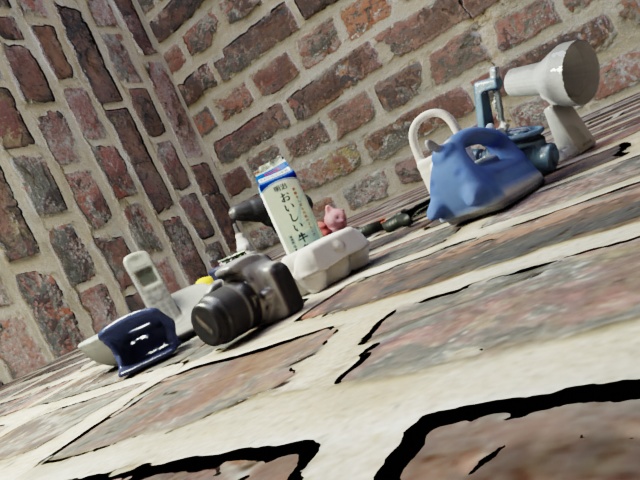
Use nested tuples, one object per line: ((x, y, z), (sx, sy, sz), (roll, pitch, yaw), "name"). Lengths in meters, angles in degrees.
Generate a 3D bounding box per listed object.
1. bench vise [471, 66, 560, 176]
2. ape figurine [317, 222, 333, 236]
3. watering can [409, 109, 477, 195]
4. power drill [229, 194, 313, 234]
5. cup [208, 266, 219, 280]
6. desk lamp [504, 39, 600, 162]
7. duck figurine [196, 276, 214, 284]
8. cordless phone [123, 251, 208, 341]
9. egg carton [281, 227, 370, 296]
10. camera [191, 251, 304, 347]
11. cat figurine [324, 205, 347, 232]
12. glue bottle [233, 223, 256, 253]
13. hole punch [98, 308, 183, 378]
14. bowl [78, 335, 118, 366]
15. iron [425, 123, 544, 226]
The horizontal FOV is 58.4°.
((0.317, -0.199, 1.083), (0.207, 0.220, 0.122), (-23, 3, 30), "bench vise")
((0.011, 0.004, 1.235), (0.078, 0.092, 0.076), (-26, 3, -29), "ape figurine")
((0.226, -0.140, 1.027), (0.101, 0.194, 0.173), (-24, 3, 8), "watering can")
((-0.094, -0.021, 1.415), (0.230, 0.208, 0.075), (-27, 4, -39), "power drill")
((-0.192, 0.090, 1.348), (0.118, 0.095, 0.091), (-26, 3, -25), "cup")
((0.466, -0.267, 1.144), (0.118, 0.213, 0.202), (-26, 3, -27), "desk lamp")
((-0.237, 0.121, 1.262), (0.105, 0.086, 0.077), (-27, 4, -39), "duck figurine")
((-0.273, 0.092, 1.069), (0.148, 0.185, 0.094), (-27, 4, -39), "cordless phone")
((0.007, 0.035, 0.924), (0.151, 0.069, 0.107), (-27, 4, -38), "egg carton")
((-0.120, 0.083, 0.786), (0.142, 0.101, 0.137), (-22, 4, 43), "camera")
((0.029, -0.036, 1.575), (0.128, 0.118, 0.067), (-26, 3, -16), "cat figurine")
((-0.183, 0.037, 1.456), (0.037, 0.173, 0.078), (-24, 3, 10), "glue bottle")
((-0.291, 0.160, 0.932), (0.108, 0.091, 0.101), (-25, 3, -4), "hole punch")
((-0.375, 0.198, 1.114), (0.167, 0.075, 0.167), (-25, 3, 2), "bowl")
((0.263, -0.122, 0.915), (0.259, 0.141, 0.118), (-27, 4, -39), "iron")
